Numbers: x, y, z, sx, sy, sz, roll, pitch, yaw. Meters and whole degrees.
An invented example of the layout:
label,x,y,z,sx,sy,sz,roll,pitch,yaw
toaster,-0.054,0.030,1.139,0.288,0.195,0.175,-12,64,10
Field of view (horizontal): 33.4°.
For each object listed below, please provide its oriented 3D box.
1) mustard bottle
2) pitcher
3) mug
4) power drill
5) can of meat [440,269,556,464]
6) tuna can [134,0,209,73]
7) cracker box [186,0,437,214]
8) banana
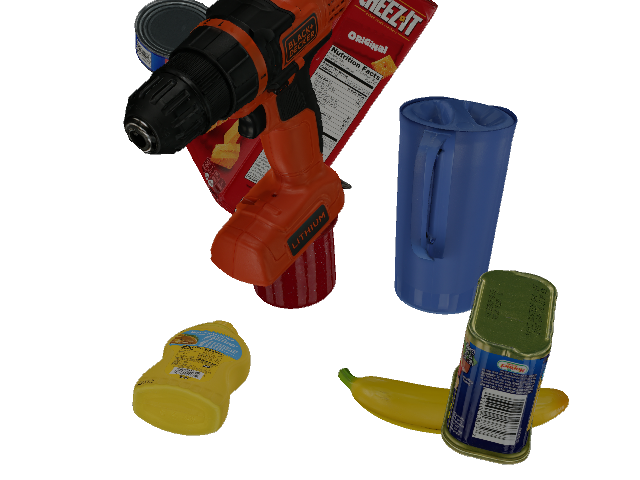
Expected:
label,x,y,z,sx,sy,sz,roll,pitch,yaw
mustard bottle,-0.128,0.137,1.161,0.096,0.058,0.191,10,24,8
pitcher,0.145,-0.037,1.245,0.149,0.243,0.145,-6,25,-20
mug,-0.040,0.012,1.022,0.117,0.081,0.093,-3,35,3
power drill,-0.041,-0.061,0.657,0.057,0.188,0.184,26,53,25
can of meat,0.116,0.077,0.685,0.057,0.084,0.102,12,30,9
tuna can,-0.143,-0.202,1.069,0.086,0.086,0.034,0,-35,-9
cracker box,-0.022,-0.134,0.845,0.072,0.214,0.164,26,17,-30
banana,0.112,0.134,0.887,0.198,0.037,0.069,8,32,1
